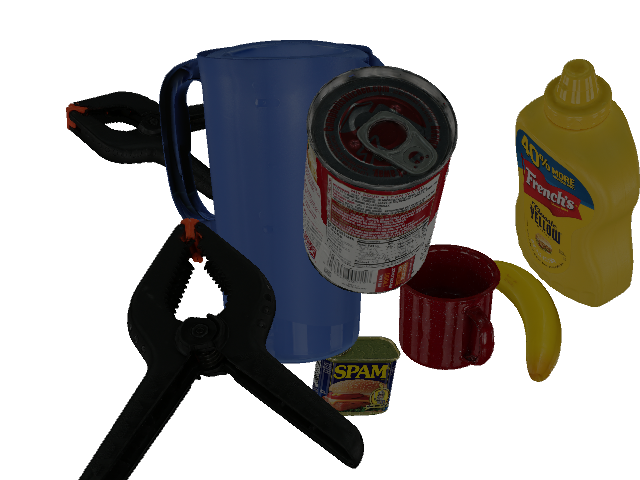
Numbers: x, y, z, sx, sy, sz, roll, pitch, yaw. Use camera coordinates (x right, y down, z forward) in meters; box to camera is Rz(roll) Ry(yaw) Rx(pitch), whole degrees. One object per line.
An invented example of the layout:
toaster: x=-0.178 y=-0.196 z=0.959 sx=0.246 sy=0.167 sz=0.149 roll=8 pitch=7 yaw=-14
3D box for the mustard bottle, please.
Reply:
mustard bottle: x=0.170 y=-0.044 z=0.712 sx=0.058 sy=0.191 sz=0.096 roll=-28 pitch=51 yaw=-12

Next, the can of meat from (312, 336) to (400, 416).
can of meat: x=0.041 y=0.169 z=1.326 sx=0.102 sy=0.084 sz=0.057 roll=1 pitch=24 yaw=-15

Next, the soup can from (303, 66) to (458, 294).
soup can: x=0.026 y=-0.025 z=0.517 sx=0.068 sy=0.068 sz=0.102 roll=0 pitch=-31 yaw=-2

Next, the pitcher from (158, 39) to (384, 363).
pitcher: x=-0.035 y=-0.034 z=0.837 sx=0.144 sy=0.243 sz=0.149 roll=-8 pitch=17 yaw=-25

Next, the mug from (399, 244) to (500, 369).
mug: x=0.118 y=0.067 z=0.949 sx=0.093 sy=0.081 sz=0.117 roll=-16 pitch=34 yaw=-24

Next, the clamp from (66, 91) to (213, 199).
clamp: x=-0.150 y=-0.107 z=1.011 sx=0.171 sy=0.120 sz=0.039 roll=20 pitch=-43 yaw=0

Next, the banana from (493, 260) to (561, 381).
banana: x=0.215 y=0.075 z=1.133 sx=0.069 sy=0.037 sz=0.198 roll=-28 pitch=37 yaw=0

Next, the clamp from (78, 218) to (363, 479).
clamp: x=-0.060 y=0.069 z=0.656 sx=0.164 sy=0.210 sz=0.036 roll=-5 pitch=-42 yaw=3
